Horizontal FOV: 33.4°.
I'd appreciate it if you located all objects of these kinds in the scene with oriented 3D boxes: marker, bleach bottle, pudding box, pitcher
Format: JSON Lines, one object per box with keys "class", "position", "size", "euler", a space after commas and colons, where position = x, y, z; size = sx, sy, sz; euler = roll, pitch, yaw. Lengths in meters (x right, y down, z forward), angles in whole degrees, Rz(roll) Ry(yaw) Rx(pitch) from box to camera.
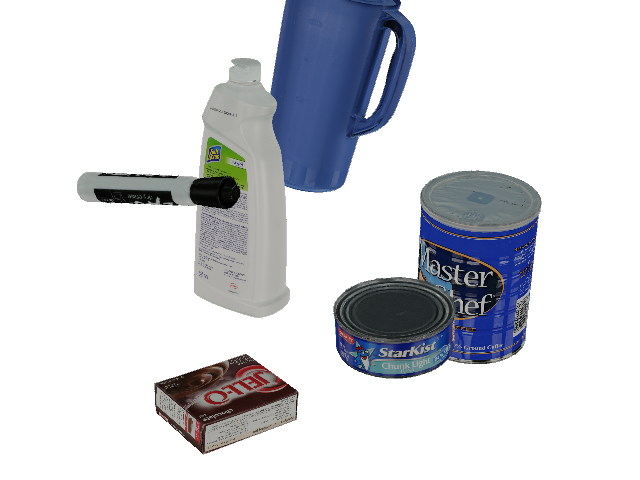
{"class": "marker", "position": [-0.097, -0.030, 0.635], "size": [0.121, 0.020, 0.020], "euler": [4, 2, 35]}
{"class": "bleach bottle", "position": [-0.075, -0.055, 1.070], "size": [0.103, 0.251, 0.068], "euler": [17, 26, 27]}
{"class": "pudding box", "position": [-0.092, 0.157, 1.040], "size": [0.113, 0.039, 0.090], "euler": [-17, 29, -35]}
{"class": "pitcher", "position": [0.011, -0.181, 1.255], "size": [0.145, 0.243, 0.149], "euler": [8, 23, -13]}

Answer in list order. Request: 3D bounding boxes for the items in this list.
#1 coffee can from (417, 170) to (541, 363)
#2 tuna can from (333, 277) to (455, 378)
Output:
{"class": "coffee can", "position": [0.137, 0.023, 0.944], "size": [0.103, 0.140, 0.103], "euler": [0, 30, 0]}
{"class": "tuna can", "position": [0.052, 0.061, 0.755], "size": [0.086, 0.034, 0.086], "euler": [-3, 27, 1]}
